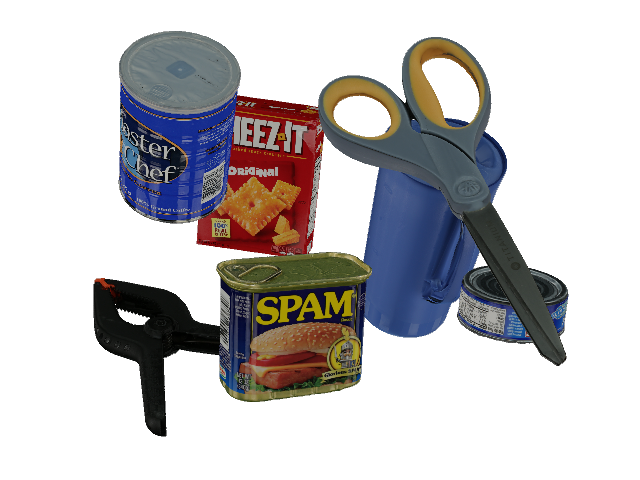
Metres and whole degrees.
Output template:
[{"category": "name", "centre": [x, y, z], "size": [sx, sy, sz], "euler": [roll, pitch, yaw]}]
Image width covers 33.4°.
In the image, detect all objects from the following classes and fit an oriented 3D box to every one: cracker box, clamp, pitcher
[{"category": "cracker box", "centre": [-0.086, -0.090, 1.520], "size": [0.164, 0.214, 0.072], "euler": [9, 21, 7]}, {"category": "clamp", "centre": [-0.140, 0.091, 1.015], "size": [0.164, 0.036, 0.210], "euler": [-21, 41, -33]}, {"category": "pitcher", "centre": [0.116, -0.001, 1.181], "size": [0.145, 0.243, 0.149], "euler": [25, 43, 16]}]

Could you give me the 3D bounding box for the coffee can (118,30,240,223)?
[{"category": "coffee can", "centre": [-0.128, -0.099, 0.951], "size": [0.102, 0.103, 0.140], "euler": [0, -41, -11]}]

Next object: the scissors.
[{"category": "scissors", "centre": [0.049, -0.024, 0.499], "size": [0.096, 0.201, 0.016], "euler": [-6, -39, 4]}]

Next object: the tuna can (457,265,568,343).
[{"category": "tuna can", "centre": [0.154, 0.049, 0.852], "size": [0.086, 0.034, 0.086], "euler": [3, 20, -1]}]

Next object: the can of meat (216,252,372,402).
[{"category": "can of meat", "centre": [-0.019, 0.058, 0.724], "size": [0.102, 0.084, 0.057], "euler": [-4, 17, -22]}]
